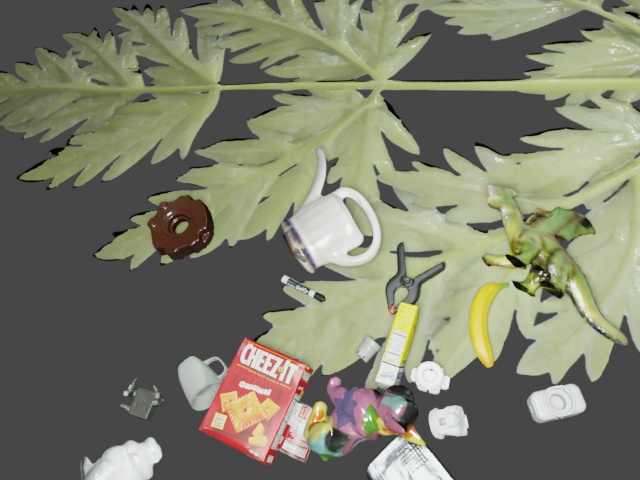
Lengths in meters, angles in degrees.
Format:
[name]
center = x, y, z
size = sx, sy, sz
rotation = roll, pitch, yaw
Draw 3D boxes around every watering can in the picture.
[watering can]
center = 0.004, -0.064, 1.278
size = 0.225, 0.102, 0.354
rotation = -30, 61, -3

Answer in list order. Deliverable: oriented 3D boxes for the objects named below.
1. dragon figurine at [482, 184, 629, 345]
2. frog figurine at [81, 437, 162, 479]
[dragon figurine]
center = 0.522, 0.019, 1.130
size = 0.414, 0.120, 0.246
rotation = 38, 68, 17
[frog figurine]
center = -0.410, 0.495, 1.079
size = 0.160, 0.123, 0.137
rotation = -17, 94, -6
